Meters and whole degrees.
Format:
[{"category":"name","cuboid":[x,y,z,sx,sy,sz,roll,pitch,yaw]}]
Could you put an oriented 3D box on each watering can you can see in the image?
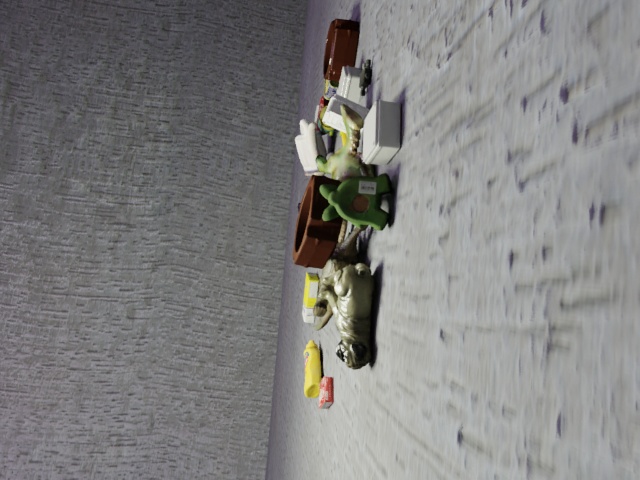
[{"category":"watering can","cuboid":[-0.027,-0.337,1.896,0.350,0.104,0.222,-123,16,-77]}]

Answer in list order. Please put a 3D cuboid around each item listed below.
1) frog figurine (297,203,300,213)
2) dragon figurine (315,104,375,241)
[{"category":"frog figurine","cuboid":[0.006,-0.092,1.832,0.158,0.121,0.140,-18,51,41]},{"category":"dragon figurine","cuboid":[0.077,-0.144,1.343,0.244,0.122,0.407,-151,56,-73]}]
